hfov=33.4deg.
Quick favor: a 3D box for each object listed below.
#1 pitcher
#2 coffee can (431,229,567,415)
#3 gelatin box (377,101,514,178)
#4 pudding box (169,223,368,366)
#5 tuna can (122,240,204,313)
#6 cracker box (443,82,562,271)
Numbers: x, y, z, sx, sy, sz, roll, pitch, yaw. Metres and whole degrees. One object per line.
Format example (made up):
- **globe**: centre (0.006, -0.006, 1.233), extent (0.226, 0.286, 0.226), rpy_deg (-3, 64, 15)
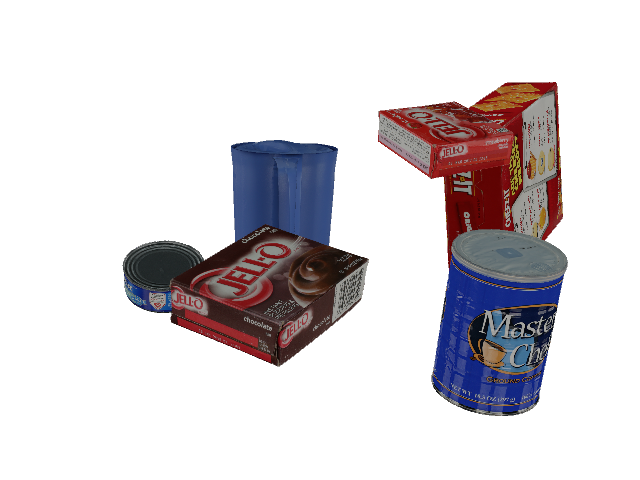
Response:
- **pitcher**: centre (-0.048, -0.002, 1.338), extent (0.145, 0.243, 0.148), rpy_deg (10, 14, 38)
- **coffee can**: centre (0.161, 0.073, 0.974), extent (0.103, 0.140, 0.103), rpy_deg (5, 23, -2)
- **gelatin box**: centre (0.097, -0.082, 0.841), extent (0.073, 0.030, 0.089), rpy_deg (-10, 27, -23)
- **pudding box**: centre (-0.034, 0.034, 0.725), extent (0.090, 0.039, 0.113), rpy_deg (19, 29, 26)
- **tuna can**: centre (-0.166, 0.038, 1.131), extent (0.086, 0.034, 0.086), rpy_deg (3, 36, -2)
- **cracker box**: centre (0.197, -0.068, 1.139), extent (0.072, 0.164, 0.213), rpy_deg (4, 21, 27)
